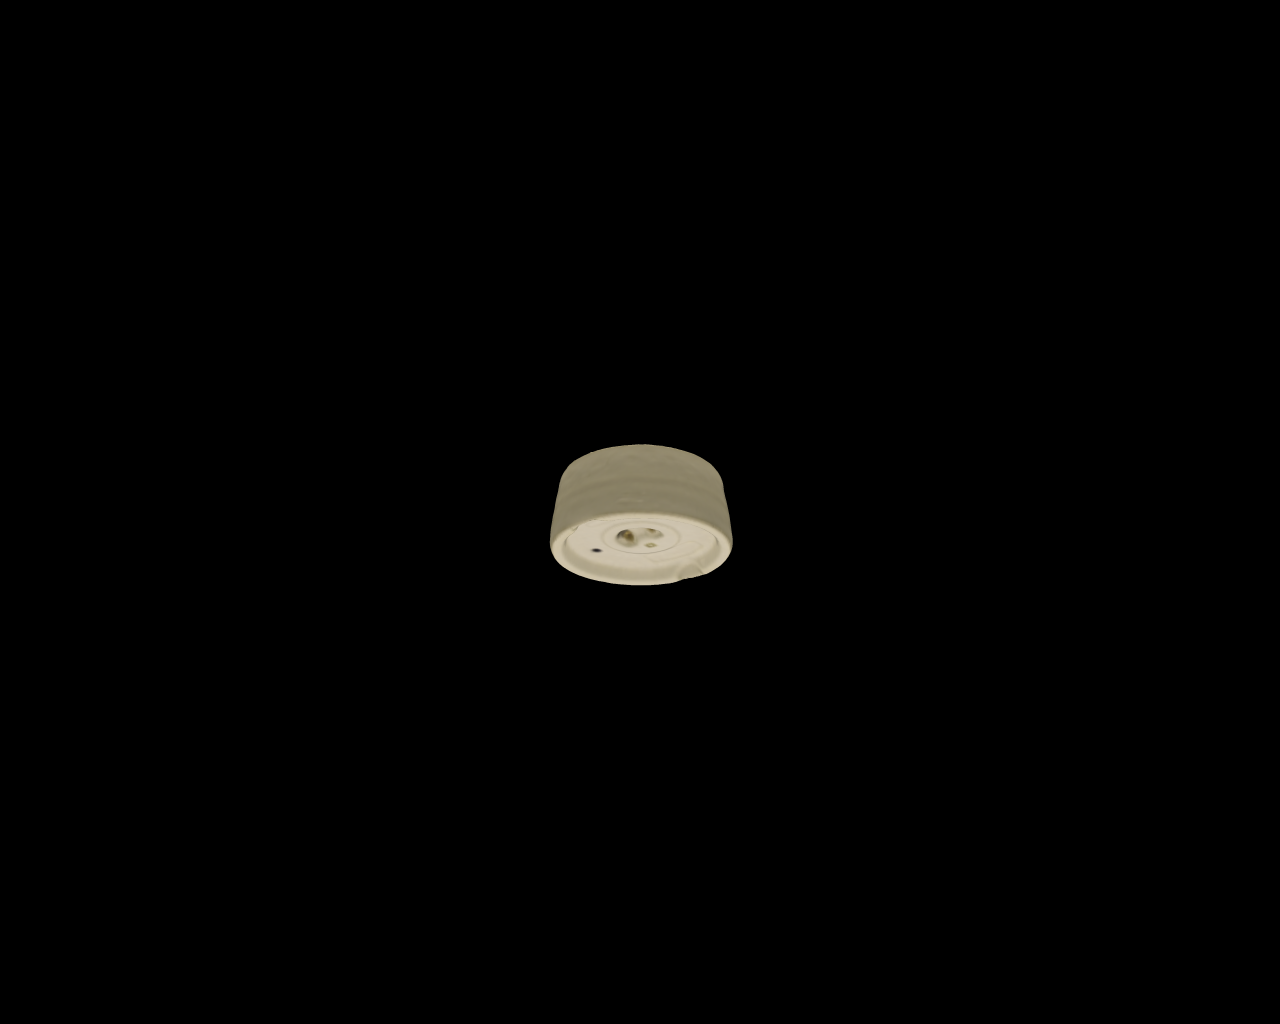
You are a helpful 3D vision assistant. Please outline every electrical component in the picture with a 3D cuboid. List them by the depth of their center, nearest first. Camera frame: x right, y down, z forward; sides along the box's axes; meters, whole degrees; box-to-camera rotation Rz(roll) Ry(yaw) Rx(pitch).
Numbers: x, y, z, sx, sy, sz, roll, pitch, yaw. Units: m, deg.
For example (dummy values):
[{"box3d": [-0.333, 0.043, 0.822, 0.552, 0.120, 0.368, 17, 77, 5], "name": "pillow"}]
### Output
[{"box3d": [0.001, -0.003, 0.650, 0.108, 0.060, 0.108, 0, -26, 0], "name": "electrical component"}]
